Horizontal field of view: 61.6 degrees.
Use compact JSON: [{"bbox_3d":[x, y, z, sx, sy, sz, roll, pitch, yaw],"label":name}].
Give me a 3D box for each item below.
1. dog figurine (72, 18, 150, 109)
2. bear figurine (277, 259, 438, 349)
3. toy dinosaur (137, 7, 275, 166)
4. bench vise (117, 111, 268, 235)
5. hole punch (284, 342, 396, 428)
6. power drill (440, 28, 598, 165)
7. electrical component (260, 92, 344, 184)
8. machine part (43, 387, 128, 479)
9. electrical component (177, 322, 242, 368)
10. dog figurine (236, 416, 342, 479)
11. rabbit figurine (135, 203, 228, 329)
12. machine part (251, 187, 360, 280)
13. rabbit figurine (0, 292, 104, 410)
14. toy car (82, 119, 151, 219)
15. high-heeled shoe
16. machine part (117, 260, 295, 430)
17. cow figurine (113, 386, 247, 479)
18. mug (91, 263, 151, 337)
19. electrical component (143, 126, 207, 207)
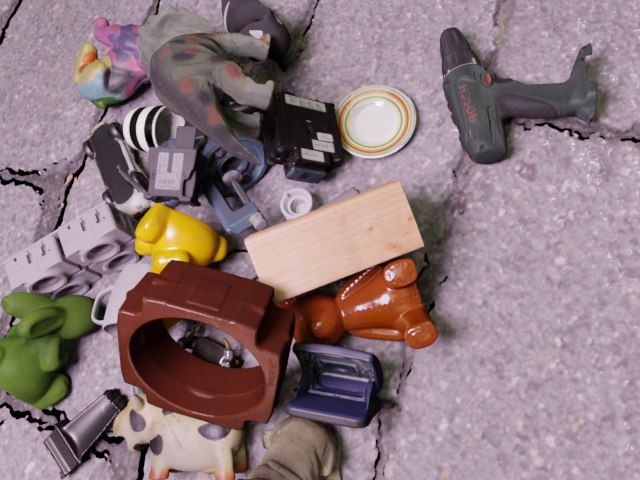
[{"bbox_3d":[-0.299,-0.309,0.948,0.219,0.108,0.191,13,74,15],"label":"dog figurine"},{"bbox_3d":[0.040,0.097,0.717,0.196,0.132,0.120,-16,92,1],"label":"bear figurine"},{"bbox_3d":[-0.165,-0.220,0.731,0.192,0.131,0.405,7,29,-12],"label":"toy dinosaur"},{"bbox_3d":[-0.161,-0.087,0.827,0.224,0.128,0.241,-33,57,-6],"label":"bench vise"},{"bbox_3d":[0.023,0.178,0.695,0.142,0.115,0.092,2,85,16],"label":"hole punch"},{"bbox_3d":[0.288,-0.231,0.792,0.207,0.086,0.232,-3,73,8],"label":"power drill"},{"bbox_3d":[-0.028,-0.153,0.823,0.115,0.058,0.134,7,62,-26],"label":"electrical component"},{"bbox_3d":[-0.346,0.278,0.797,0.139,0.039,0.084,-42,62,-1],"label":"machine part"},{"bbox_3d":[-0.168,0.170,0.785,0.102,0.045,0.078,27,79,20],"label":"electrical component"},{"bbox_3d":[-0.048,0.279,0.642,0.121,0.190,0.172,12,74,17],"label":"dog figurine"},{"bbox_3d":[-0.213,0.058,0.779,0.162,0.122,0.173,30,61,-21],"label":"rabbit figurine"},{"bbox_3d":[-0.002,-0.002,0.785,0.243,0.079,0.079,-32,68,1],"label":"machine part"},{"bbox_3d":[-0.419,0.140,0.815,0.121,0.158,0.170,31,66,31],"label":"rabbit figurine"},{"bbox_3d":[-0.347,-0.123,0.923,0.073,0.056,0.202,-33,66,8],"label":"toy car"},{"bbox_3d":[-0.125,-0.383,0.907,0.086,0.145,0.249,-37,69,-1],"label":"high-heeled shoe"},{"bbox_3d":[-0.138,0.131,0.666,0.201,0.201,0.087,14,36,4],"label":"machine part"},{"bbox_3d":[-0.197,0.259,0.743,0.195,0.085,0.127,-2,77,15],"label":"cow figurine"},{"bbox_3d":[-0.292,0.092,0.828,0.110,0.080,0.107,-4,60,13],"label":"mug"},{"bbox_3d":[-0.199,-0.108,0.759,0.075,0.047,0.119,8,84,10],"label":"electrical component"}]
